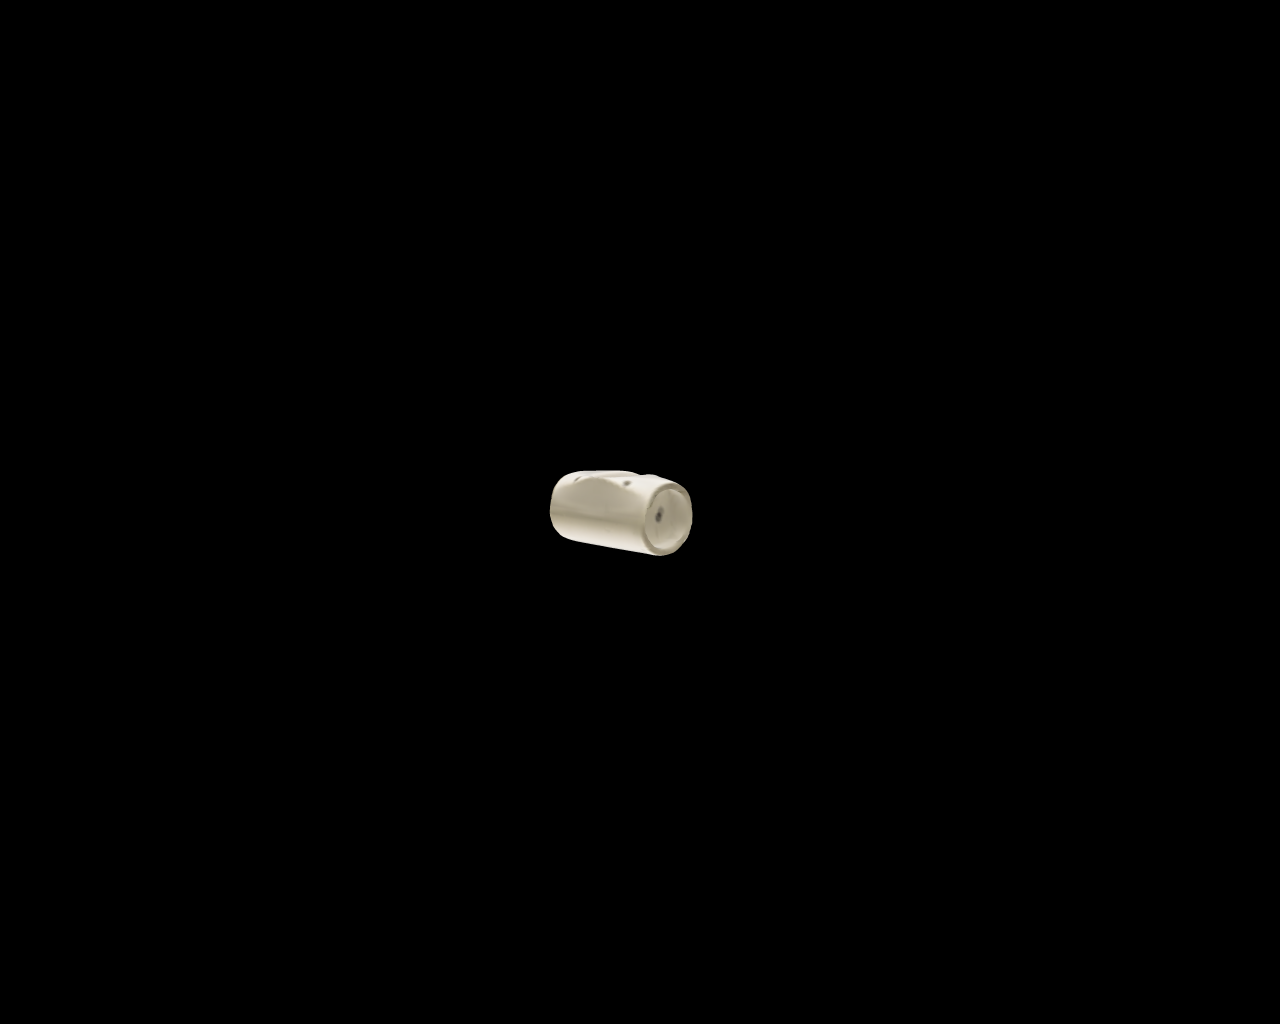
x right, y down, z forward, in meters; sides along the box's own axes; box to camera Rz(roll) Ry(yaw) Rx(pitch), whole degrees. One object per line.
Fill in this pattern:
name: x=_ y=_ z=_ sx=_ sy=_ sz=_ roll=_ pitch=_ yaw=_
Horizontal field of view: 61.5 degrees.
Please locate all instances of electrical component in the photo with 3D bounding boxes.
electrical component: x=0.001 y=-0.003 z=0.650 sx=0.077 sy=0.043 sz=0.079 roll=8 pitch=12 yaw=43
